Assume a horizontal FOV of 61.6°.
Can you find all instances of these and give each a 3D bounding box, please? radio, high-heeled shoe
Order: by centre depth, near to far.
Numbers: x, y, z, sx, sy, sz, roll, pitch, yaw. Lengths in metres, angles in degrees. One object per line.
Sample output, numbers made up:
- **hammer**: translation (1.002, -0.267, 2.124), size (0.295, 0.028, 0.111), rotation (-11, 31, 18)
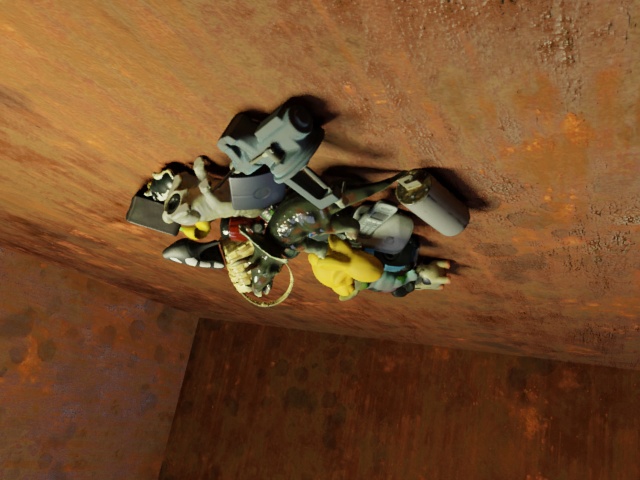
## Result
- **radio**: translation (-0.432, -0.065, 1.398), size (0.131, 0.073, 0.230), rotation (19, 176, -20)
- **high-heeled shoe**: translation (-0.329, 0.046, 1.407), size (0.145, 0.086, 0.248), rotation (-15, 166, -14)

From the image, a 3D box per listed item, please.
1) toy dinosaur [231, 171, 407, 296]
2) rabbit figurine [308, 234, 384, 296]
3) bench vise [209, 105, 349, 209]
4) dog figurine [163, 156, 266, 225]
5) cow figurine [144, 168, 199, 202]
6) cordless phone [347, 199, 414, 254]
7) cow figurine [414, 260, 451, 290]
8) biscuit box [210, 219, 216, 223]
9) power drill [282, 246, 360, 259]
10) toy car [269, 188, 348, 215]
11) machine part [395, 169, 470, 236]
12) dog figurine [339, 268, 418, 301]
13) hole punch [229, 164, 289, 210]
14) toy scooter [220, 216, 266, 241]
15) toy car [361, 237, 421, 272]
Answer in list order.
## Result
- **toy dinosaur**: translation (-0.029, -0.044, 1.085), size (0.192, 0.131, 0.405), rotation (4, 142, -45)
- **rabbit figurine**: translation (0.066, 0.049, 1.234), size (0.173, 0.122, 0.162), rotation (7, 155, 48)
- **bench vise**: translation (-0.055, -0.127, 0.937), size (0.240, 0.129, 0.224), rotation (39, 133, -22)
- **dog figurine**: translation (-0.229, -0.072, 1.191), size (0.172, 0.121, 0.190), rotation (-31, 142, 25)
- **cow figurine**: translation (-0.360, -0.125, 1.254), size (0.167, 0.068, 0.098), rotation (-6, 157, 43)
- **cordless phone**: translation (0.151, -0.043, 1.182), size (0.146, 0.089, 0.184), rotation (16, 158, -13)
- **cow figurine**: translation (0.301, 0.109, 1.569), size (0.127, 0.085, 0.195), rotation (5, 165, 0)
- **biscuit box**: translation (-0.271, -0.090, 1.326), size (0.063, 0.059, 0.203), rotation (18, 162, -24)
- **power drill**: translation (-0.003, -0.004, 1.391), size (0.207, 0.086, 0.232), rotation (10, 151, -16)
- **toy car**: translation (-0.026, -0.077, 1.225), size (0.202, 0.053, 0.089), rotation (20, 155, -37)
- **machine part**: translation (0.223, -0.070, 1.051), size (0.079, 0.079, 0.243), rotation (-4, 158, 41)
- **dog figurine**: translation (0.145, 0.109, 1.475), size (0.219, 0.108, 0.191), rotation (-15, 152, -6)
- **hole punch**: translation (-0.123, -0.116, 1.067), size (0.116, 0.092, 0.142), rotation (8, 144, 3)
- **toy scooter**: translation (-0.169, -0.040, 1.355), size (0.135, 0.075, 0.184), rotation (5, -169, 5)
- **toy car**: translation (0.169, 0.022, 1.368), size (0.161, 0.109, 0.103), rotation (6, -171, -23)
